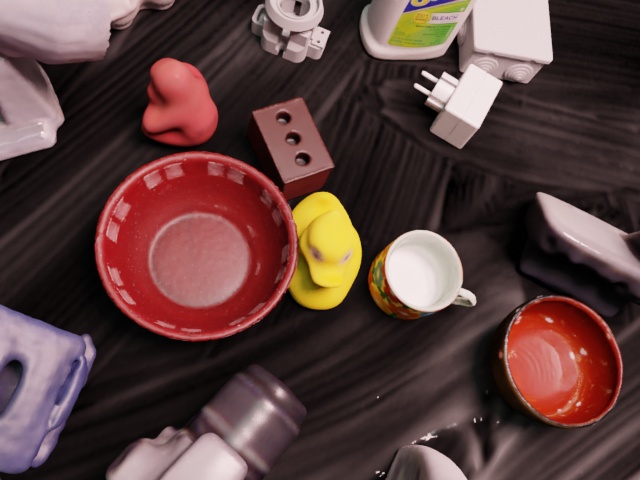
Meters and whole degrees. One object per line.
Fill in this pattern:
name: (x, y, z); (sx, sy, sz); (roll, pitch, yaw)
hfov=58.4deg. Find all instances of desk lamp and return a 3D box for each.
desk lamp: (-0.254, -0.150, 0.424); (0.203, 0.213, 0.118); (-22, 77, -17)

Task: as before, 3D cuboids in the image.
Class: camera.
camera: (-0.060, 0.170, 0.415); (0.143, 0.100, 0.137); (42, 69, 4)

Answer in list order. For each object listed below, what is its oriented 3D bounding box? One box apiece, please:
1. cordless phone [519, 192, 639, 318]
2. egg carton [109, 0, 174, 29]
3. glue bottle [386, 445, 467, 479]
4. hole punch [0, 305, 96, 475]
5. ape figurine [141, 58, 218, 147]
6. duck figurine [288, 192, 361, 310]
cordless phone: (0.274, -0.009, 0.498); (0.147, 0.185, 0.094); (24, 69, -2)
egg carton: (-0.207, -0.282, 0.555); (0.107, 0.069, 0.150); (-36, 82, -20)
glue bottle: (0.083, 0.186, 0.400); (0.037, 0.173, 0.078); (28, 69, -1)
hole punch: (-0.227, 0.103, 0.410); (0.101, 0.091, 0.109); (20, 69, -4)
ape figurine: (-0.127, -0.127, 0.507); (0.076, 0.092, 0.078); (41, 69, 4)
duck figurine: (0.005, 0.002, 0.493); (0.077, 0.086, 0.104); (4, 71, -10)
